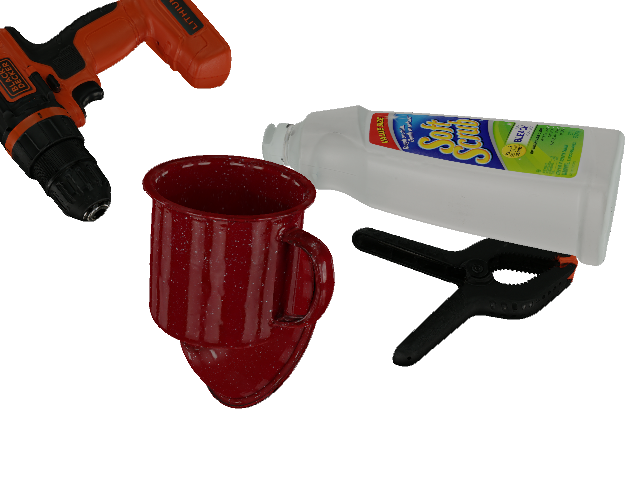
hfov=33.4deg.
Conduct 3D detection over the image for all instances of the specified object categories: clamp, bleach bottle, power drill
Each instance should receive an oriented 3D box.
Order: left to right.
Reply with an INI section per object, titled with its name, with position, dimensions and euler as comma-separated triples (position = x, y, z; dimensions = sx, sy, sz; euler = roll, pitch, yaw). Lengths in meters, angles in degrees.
[power drill]
position = -0.163, -0.119, 0.813
dimensions = 0.187, 0.184, 0.057
euler = -31, -15, -29
[bleach bottle]
position = 0.078, -0.049, 0.746
dimensions = 0.251, 0.068, 0.102
euler = 9, 38, 17
[clamp]
position = 0.142, 0.046, 0.999
dimensions = 0.210, 0.164, 0.036
euler = -2, -44, -6

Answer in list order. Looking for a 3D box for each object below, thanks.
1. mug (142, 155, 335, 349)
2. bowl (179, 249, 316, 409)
[mug]
position = -0.042, 0.010, 0.581
dimensions = 0.117, 0.081, 0.093
euler = 20, 27, 28
[bowl]
position = -0.071, 0.054, 0.881
dimensions = 0.055, 0.162, 0.162
euler = 23, -14, -35
